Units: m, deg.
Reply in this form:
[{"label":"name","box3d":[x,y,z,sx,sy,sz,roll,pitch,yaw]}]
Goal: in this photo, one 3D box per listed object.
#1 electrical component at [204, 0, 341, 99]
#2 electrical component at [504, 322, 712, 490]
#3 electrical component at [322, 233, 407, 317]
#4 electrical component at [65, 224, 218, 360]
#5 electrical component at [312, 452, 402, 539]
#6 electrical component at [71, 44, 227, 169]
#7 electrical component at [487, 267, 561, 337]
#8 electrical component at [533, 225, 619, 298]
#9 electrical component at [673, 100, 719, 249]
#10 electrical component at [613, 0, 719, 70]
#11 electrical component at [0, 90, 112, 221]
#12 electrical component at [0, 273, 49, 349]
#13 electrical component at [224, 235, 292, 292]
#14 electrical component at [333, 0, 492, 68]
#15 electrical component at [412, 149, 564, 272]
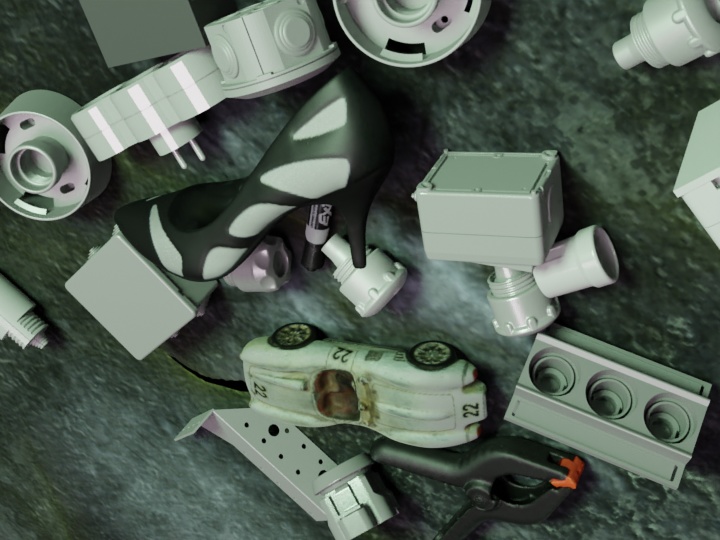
[{"label":"electrical component","box3d":[-0.057,-0.145,0.692,0.080,0.080,0.051,-9,111,30]},{"label":"electrical component","box3d":[0.170,0.096,0.748,0.121,0.078,0.063,22,157,12]},{"label":"electrical component","box3d":[0.000,0.000,0.784,0.062,0.048,0.048,43,129,3]},{"label":"electrical component","box3d":[-0.175,0.012,0.872,0.099,0.048,0.100,47,128,-9]},{"label":"electrical component","box3d":[-0.004,0.189,0.893,0.058,0.078,0.057,-31,77,9]},{"label":"electrical component","box3d":[-0.138,-0.107,0.773,0.138,0.052,0.073,-18,112,34]},{"label":"electrical component","box3d":[0.107,0.012,0.739,0.048,0.048,0.062,-13,109,32]},{"label":"electrical component","box3d":[0.142,-0.004,0.713,0.046,0.040,0.040,-21,110,31]},{"label":"electrical component","box3d":[0.268,-0.083,0.559,0.186,0.105,0.060,-30,105,37]},{"label":"electrical component","box3d":[0.174,-0.135,0.611,0.062,0.048,0.048,-25,108,43]},{"label":"electrical component","box3d":[-0.246,-0.089,0.845,0.099,0.064,0.099,4,117,9]},{"label":"electrical component","box3d":[-0.312,0.040,0.960,0.081,0.043,0.043,42,129,-5]},{"label":"electrical component","box3d":[-0.087,-0.005,0.822,0.062,0.043,0.043,-1,120,28]},{"label":"electrical component","box3d":[0.031,-0.173,0.656,0.099,0.064,0.099,5,115,10]},{"label":"electrical component","box3d":[0.081,-0.039,0.707,0.096,0.061,0.061,4,123,24]}]
